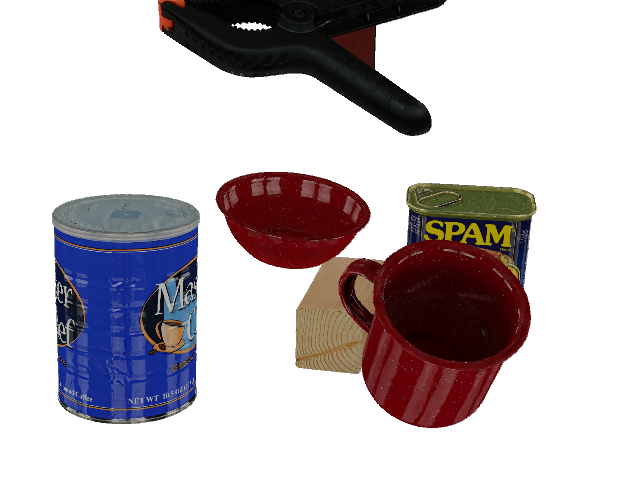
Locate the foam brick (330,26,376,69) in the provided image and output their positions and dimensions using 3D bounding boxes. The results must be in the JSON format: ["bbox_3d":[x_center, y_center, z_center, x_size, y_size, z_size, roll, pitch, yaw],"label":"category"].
[{"bbox_3d":[0.011,-0.181,0.970,0.078,0.051,0.053,2,16,-1],"label":"foam brick"}]

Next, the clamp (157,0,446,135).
[{"bbox_3d":[-0.011,-0.138,0.744,0.210,0.164,0.036,4,-43,-1],"label":"clamp"}]

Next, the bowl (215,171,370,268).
[{"bbox_3d":[-0.031,-0.016,1.116,0.162,0.055,0.162,7,27,-4],"label":"bowl"}]

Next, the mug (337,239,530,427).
[{"bbox_3d":[0.060,0.054,0.648,0.117,0.081,0.093,30,52,14],"label":"mug"}]

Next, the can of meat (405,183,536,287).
[{"bbox_3d":[0.118,0.004,0.861,0.102,0.084,0.057,4,25,5],"label":"can of meat"}]

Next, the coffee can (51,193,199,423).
[{"bbox_3d":[-0.139,0.046,0.770,0.103,0.140,0.103,2,17,-1],"label":"coffee can"}]

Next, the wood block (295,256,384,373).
[{"bbox_3d":[0.031,0.100,1.500,0.091,0.090,0.206,5,20,10],"label":"wood block"}]
